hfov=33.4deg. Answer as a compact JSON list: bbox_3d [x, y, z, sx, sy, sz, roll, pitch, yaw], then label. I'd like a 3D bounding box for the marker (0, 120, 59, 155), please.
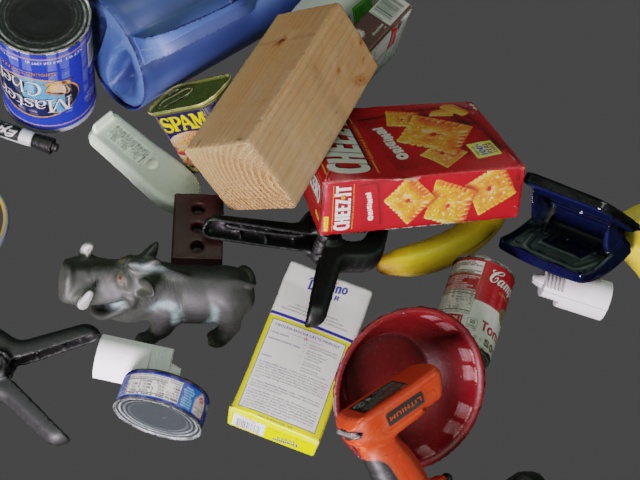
[{"bbox_3d":[-0.340,-0.118,1.154,0.121,0.020,0.020,19,60,1],"label":"marker"}]

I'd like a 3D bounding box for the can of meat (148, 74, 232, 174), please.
[{"bbox_3d":[-0.119,-0.121,1.130,0.102,0.084,0.057,-4,38,40],"label":"can of meat"}]

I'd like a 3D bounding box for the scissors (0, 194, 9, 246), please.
[{"bbox_3d":[-0.374,-0.077,1.116,0.096,0.016,0.202,-12,70,-10],"label":"scissors"}]

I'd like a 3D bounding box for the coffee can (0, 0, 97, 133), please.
[{"bbox_3d":[-0.291,-0.194,1.133,0.102,0.140,0.103,4,61,-7],"label":"coffee can"}]

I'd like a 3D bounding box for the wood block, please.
[{"bbox_3d":[-0.035,-0.135,1.080,0.091,0.090,0.206,-1,48,40],"label":"wood block"}]

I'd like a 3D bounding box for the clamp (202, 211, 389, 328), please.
[{"bbox_3d":[-0.007,0.001,1.094,0.165,0.036,0.209,36,38,20],"label":"clamp"}]

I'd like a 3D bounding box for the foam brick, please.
[{"bbox_3d":[-0.127,-0.002,1.105,0.053,0.051,0.078,2,61,-8],"label":"foam brick"}]

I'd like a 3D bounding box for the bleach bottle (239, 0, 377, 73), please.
[{"bbox_3d":[-0.024,-0.214,1.222,0.068,0.102,0.250,33,68,18],"label":"bleach bottle"}]

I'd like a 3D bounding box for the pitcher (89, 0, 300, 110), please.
[{"bbox_3d":[-0.135,-0.252,1.193,0.242,0.145,0.149,-32,67,-26],"label":"pitcher"}]

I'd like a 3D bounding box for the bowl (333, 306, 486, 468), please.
[{"bbox_3d":[0.077,0.139,1.033,0.161,0.055,0.162,-3,99,-21],"label":"bowl"}]

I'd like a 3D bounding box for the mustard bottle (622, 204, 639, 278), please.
[{"bbox_3d":[0.399,0.045,1.160,0.096,0.058,0.192,-19,67,-17],"label":"mustard bottle"}]

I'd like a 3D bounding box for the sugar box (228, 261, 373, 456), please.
[{"bbox_3d":[-0.018,0.115,1.063,0.093,0.048,0.176,21,57,2],"label":"sugar box"}]

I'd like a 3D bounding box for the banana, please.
[{"bbox_3d":[0.148,-0.009,1.165,0.070,0.037,0.197,33,58,30],"label":"banana"}]

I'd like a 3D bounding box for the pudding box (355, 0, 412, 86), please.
[{"bbox_3d":[0.055,-0.221,1.233,0.039,0.090,0.113,37,61,9],"label":"pudding box"}]

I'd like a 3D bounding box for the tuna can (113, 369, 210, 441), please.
[{"bbox_3d":[-0.147,0.154,0.997,0.086,0.086,0.033,16,59,0],"label":"tuna can"}]

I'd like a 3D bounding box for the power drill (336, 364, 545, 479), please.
[{"bbox_3d":[0.111,0.212,0.981,0.184,0.057,0.187,-29,98,-23],"label":"power drill"}]

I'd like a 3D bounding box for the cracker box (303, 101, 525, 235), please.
[{"bbox_3d":[0.087,-0.083,1.136,0.213,0.072,0.164,-4,33,-12],"label":"cracker box"}]

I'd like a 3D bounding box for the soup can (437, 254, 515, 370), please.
[{"bbox_3d":[0.155,0.075,1.098,0.068,0.068,0.102,21,61,3],"label":"soup can"}]

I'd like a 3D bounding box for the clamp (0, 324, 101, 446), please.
[{"bbox_3d":[-0.297,0.116,1.021,0.171,0.039,0.120,20,59,2],"label":"clamp"}]
